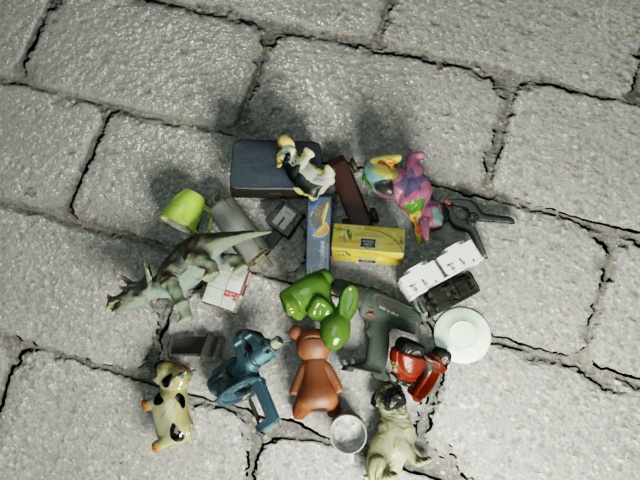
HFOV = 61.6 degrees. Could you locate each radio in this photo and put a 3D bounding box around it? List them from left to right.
[{"bbox_3d":[-0.108,-0.175,1.333,0.230,0.073,0.131,0,77,-10],"label":"radio"}]

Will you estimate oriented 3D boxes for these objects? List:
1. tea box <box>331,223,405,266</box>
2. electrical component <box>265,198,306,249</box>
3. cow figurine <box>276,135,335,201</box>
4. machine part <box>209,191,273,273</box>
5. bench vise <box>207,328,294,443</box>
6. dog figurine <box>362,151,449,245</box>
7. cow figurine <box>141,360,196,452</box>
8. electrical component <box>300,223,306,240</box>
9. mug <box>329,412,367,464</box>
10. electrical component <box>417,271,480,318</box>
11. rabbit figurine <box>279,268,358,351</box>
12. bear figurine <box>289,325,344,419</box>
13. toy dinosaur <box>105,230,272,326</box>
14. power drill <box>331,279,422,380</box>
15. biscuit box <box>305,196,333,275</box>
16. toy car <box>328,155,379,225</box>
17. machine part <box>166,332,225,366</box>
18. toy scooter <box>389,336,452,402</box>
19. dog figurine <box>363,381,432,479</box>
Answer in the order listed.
[{"bbox_3d":[0.114,0.012,1.281,0.170,0.098,0.068,3,70,7],"label":"tea box"},{"bbox_3d":[-0.098,-0.037,1.340,0.075,0.047,0.119,39,83,12],"label":"electrical component"},{"bbox_3d":[-0.051,-0.168,1.267,0.167,0.068,0.098,40,76,6],"label":"cow figurine"},{"bbox_3d":[-0.199,-0.020,1.330,0.079,0.079,0.243,-38,78,-3],"label":"machine part"},{"bbox_3d":[-0.146,0.331,1.220,0.224,0.128,0.241,-32,60,6],"label":"bench vise"},{"bbox_3d":[0.207,-0.096,1.292,0.192,0.108,0.219,-8,80,-7],"label":"dog figurine"},{"bbox_3d":[-0.344,0.378,1.256,0.127,0.085,0.195,-20,75,7],"label":"cow figurine"},{"bbox_3d":[-0.006,-0.010,1.338,0.063,0.021,0.094,-31,77,-2],"label":"electrical component"},{"bbox_3d":[0.068,0.433,1.196,0.081,0.107,0.109,-13,82,4],"label":"mug"},{"bbox_3d":[0.291,0.129,1.236,0.134,0.115,0.058,-27,75,-3],"label":"electrical component"},{"bbox_3d":[0.016,0.160,1.203,0.159,0.121,0.170,-32,70,-9],"label":"rabbit figurine"},{"bbox_3d":[-0.015,0.300,1.240,0.120,0.131,0.196,-5,58,-5],"label":"bear figurine"},{"bbox_3d":[-0.310,0.059,1.281,0.405,0.131,0.192,-39,65,-3],"label":"toy dinosaur"},{"bbox_3d":[0.110,0.213,1.259,0.232,0.086,0.207,15,72,5],"label":"power drill"},{"bbox_3d":[-0.003,-0.004,1.294,0.063,0.059,0.202,2,83,2],"label":"biscuit box"},{"bbox_3d":[0.076,-0.112,1.336,0.089,0.053,0.202,-24,81,11],"label":"toy car"},{"bbox_3d":[-0.302,0.261,1.289,0.139,0.039,0.084,0,46,12],"label":"machine part"},{"bbox_3d":[0.213,0.294,1.199,0.075,0.183,0.135,26,94,53],"label":"toy scooter"},{"bbox_3d":[0.141,0.434,1.205,0.172,0.121,0.191,-26,64,-4],"label":"dog figurine"}]
